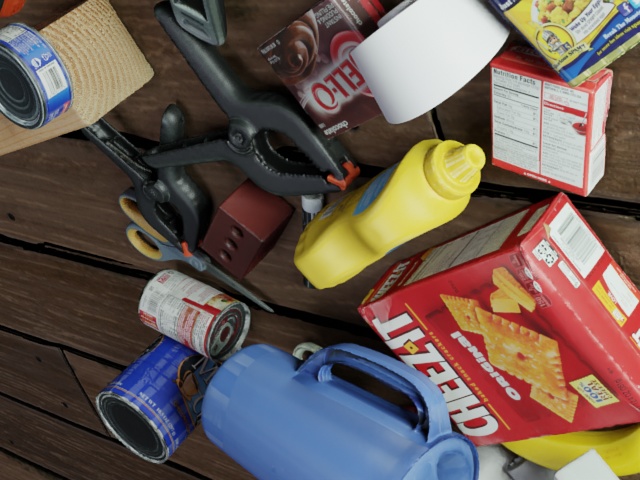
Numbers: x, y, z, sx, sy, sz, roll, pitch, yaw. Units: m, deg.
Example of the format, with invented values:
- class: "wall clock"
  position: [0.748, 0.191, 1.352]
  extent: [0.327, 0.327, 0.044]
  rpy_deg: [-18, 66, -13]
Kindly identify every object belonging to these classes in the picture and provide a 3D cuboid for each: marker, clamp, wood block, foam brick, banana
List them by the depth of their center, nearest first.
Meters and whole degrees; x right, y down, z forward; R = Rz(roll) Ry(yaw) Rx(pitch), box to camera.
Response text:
- class: "banana"
  position: [0.221, 0.165, 0.886]
  extent: [0.198, 0.037, 0.069]
  rpy_deg: [-20, 97, 52]
- class: "clamp"
  position: [-0.063, -0.102, 0.887]
  extent: [0.210, 0.036, 0.165]
  rpy_deg: [22, 131, 21]
- class: "marker"
  position: [-0.006, 0.001, 0.959]
  extent: [0.020, 0.020, 0.121]
  rpy_deg: [27, 142, 24]
- class: "foam brick"
  position: [-0.067, -0.011, 0.979]
  extent: [0.053, 0.051, 0.078]
  rpy_deg: [40, 145, 6]
- class: "wood block"
  position: [-0.261, -0.149, 1.001]
  extent: [0.207, 0.090, 0.090]
  rpy_deg: [-8, 120, 49]
- class: "clamp"
  position: [-0.147, -0.060, 1.023]
  extent: [0.120, 0.039, 0.171]
  rpy_deg: [-4, 128, 43]

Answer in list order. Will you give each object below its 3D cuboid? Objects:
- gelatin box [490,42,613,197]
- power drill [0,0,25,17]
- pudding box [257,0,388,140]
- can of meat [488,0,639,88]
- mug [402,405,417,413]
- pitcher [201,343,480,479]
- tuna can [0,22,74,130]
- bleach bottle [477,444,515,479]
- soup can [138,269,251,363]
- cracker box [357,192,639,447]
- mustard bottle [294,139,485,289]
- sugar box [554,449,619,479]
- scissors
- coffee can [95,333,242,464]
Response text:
- class: "gelatin box"
  position: [0.151, -0.080, 0.704]
  extent: [0.073, 0.030, 0.089]
  rpy_deg: [23, 140, 31]
- class: "power drill"
  position: [-0.291, -0.202, 0.894]
  extent: [0.057, 0.187, 0.185]
  rpy_deg: [35, 150, -9]
- class: "pudding box"
  position: [0.017, -0.130, 0.774]
  extent: [0.090, 0.039, 0.114]
  rpy_deg: [52, 152, -11]
- class: "can of meat"
  position: [0.152, -0.147, 0.610]
  extent: [0.084, 0.057, 0.102]
  rpy_deg: [45, 146, -5]
- class: "mug"
  position: [0.077, 0.216, 1.042]
  extent: [0.117, 0.081, 0.093]
  rpy_deg: [-11, 118, 50]
- class: "pitcher"
  position: [0.011, 0.174, 0.938]
  extent: [0.243, 0.149, 0.145]
  rpy_deg: [25, 160, 39]
- class: "tuna can"
  position: [-0.247, -0.135, 0.888]
  extent: [0.086, 0.033, 0.086]
  rpy_deg: [27, 140, 25]
- class: "bleach bottle"
  position: [0.113, 0.300, 0.943]
  extent: [0.102, 0.250, 0.068]
  rpy_deg: [44, 146, 0]
- class: "soup can"
  position: [-0.134, 0.078, 1.126]
  extent: [0.102, 0.068, 0.068]
  rpy_deg: [23, 140, 28]
- class: "cracker box"
  position: [0.149, 0.073, 0.828]
  extent: [0.164, 0.072, 0.214]
  rpy_deg: [51, 146, -8]
- class: "mustard bottle"
  position: [0.058, -0.027, 0.795]
  extent: [0.058, 0.096, 0.192]
  rpy_deg: [49, 145, -5]
- class: "sugar box"
  position: [0.231, 0.251, 0.871]
  extent: [0.093, 0.048, 0.176]
  rpy_deg: [53, 169, 36]
- class: "scissors"
  position: [-0.136, 0.025, 1.120]
  extent: [0.202, 0.016, 0.096]
  rpy_deg: [42, 147, 3]
- class: "coffee can"
  position: [-0.161, 0.160, 1.176]
  extent: [0.103, 0.140, 0.103]
  rpy_deg: [27, 142, 24]
